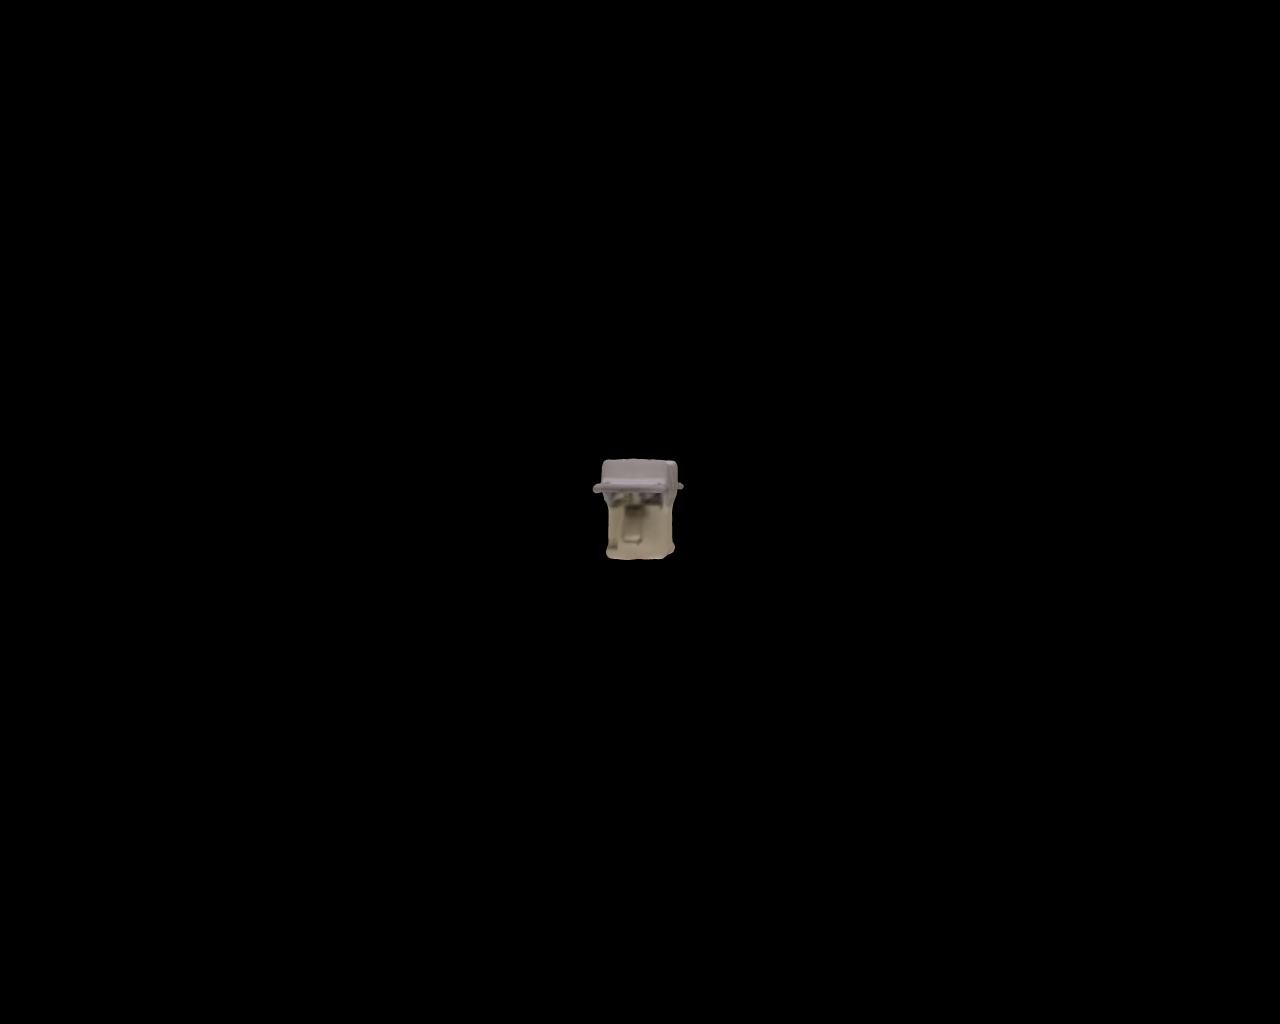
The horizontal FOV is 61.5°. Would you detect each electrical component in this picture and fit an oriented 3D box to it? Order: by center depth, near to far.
[{"bbox_3d":[0.001,-0.003,0.650,0.042,0.063,0.081,0,3,11],"label":"electrical component"}]
